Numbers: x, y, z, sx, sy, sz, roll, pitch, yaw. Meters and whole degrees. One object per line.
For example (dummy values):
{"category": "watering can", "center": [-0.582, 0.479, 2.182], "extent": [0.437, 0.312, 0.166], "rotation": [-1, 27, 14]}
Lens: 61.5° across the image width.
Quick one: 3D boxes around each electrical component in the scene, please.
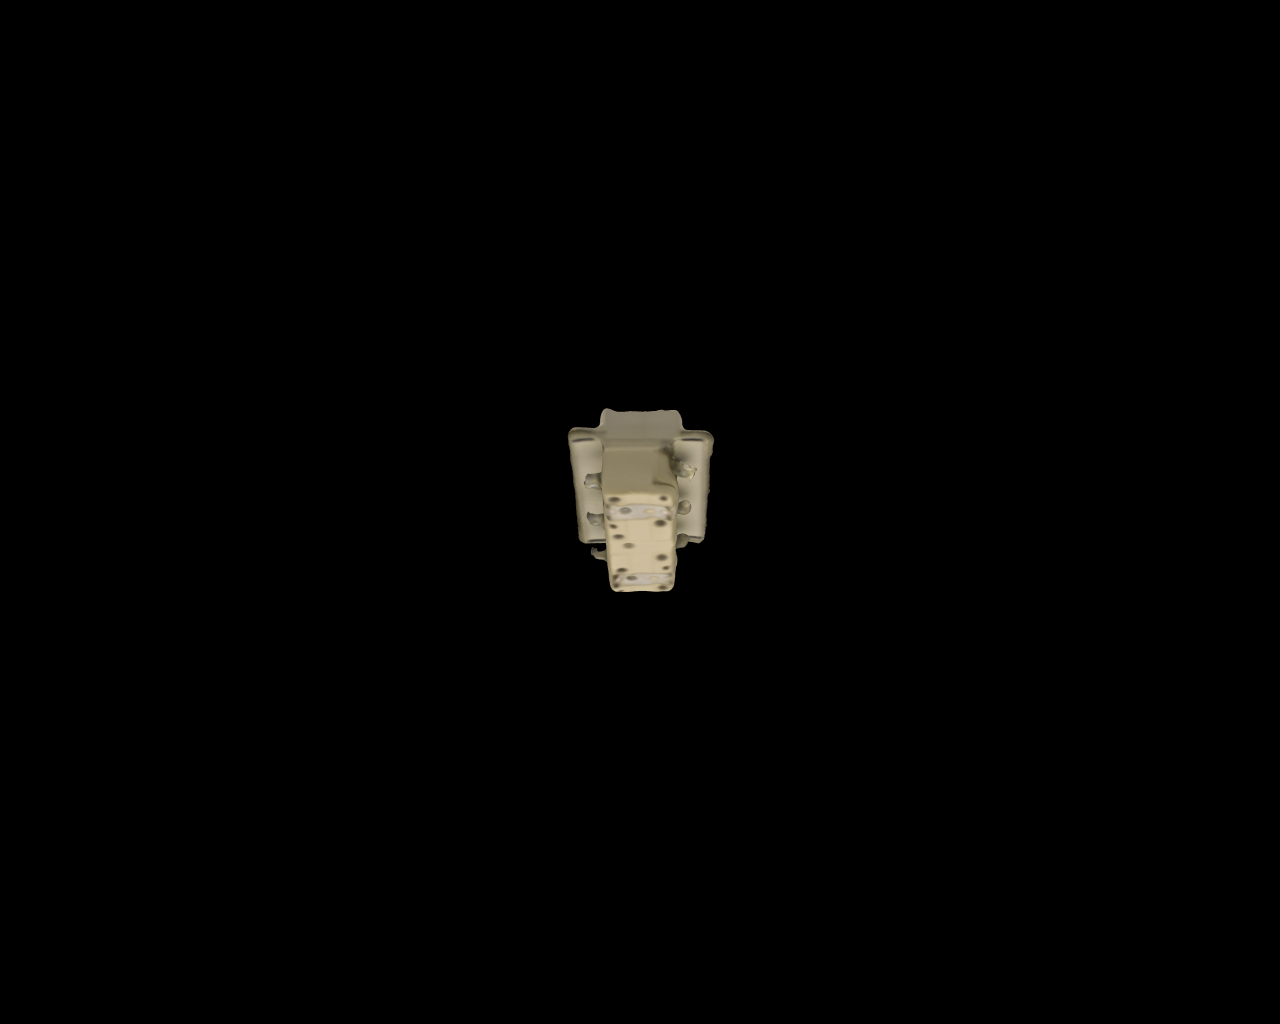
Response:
{"category": "electrical component", "center": [0.001, -0.003, 0.650], "extent": [0.079, 0.063, 0.121], "rotation": [0, -32, 0]}
